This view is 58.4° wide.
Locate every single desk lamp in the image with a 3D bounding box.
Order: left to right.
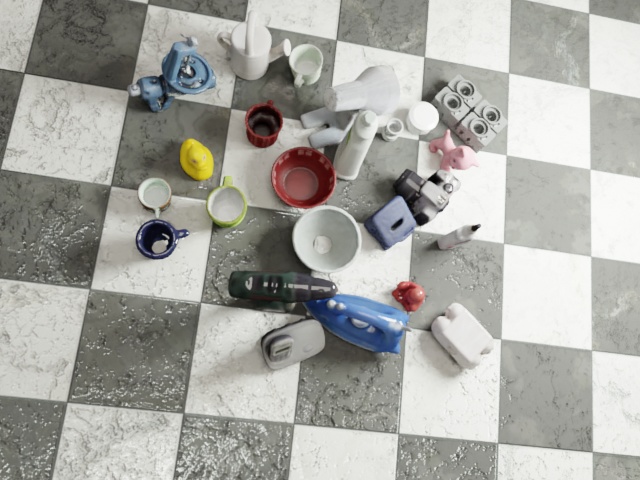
[{"bbox_3d":[0.073,-0.326,1.398,0.203,0.213,0.118,-22,82,-14],"label":"desk lamp"}]

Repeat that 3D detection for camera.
[{"bbox_3d":[0.265,-0.131,1.446,0.137,0.100,0.143,40,74,1],"label":"camera"}]

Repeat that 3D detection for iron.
[{"bbox_3d":[0.087,0.177,1.324,0.258,0.141,0.119,19,75,-5],"label":"iron"}]

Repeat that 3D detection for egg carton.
[{"bbox_3d":[0.346,0.235,1.393,0.107,0.069,0.150,-43,87,-16],"label":"egg carton"}]

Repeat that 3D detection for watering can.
[{"bbox_3d":[-0.161,-0.485,1.404,0.173,0.194,0.101,-11,79,-12],"label":"watering can"}]

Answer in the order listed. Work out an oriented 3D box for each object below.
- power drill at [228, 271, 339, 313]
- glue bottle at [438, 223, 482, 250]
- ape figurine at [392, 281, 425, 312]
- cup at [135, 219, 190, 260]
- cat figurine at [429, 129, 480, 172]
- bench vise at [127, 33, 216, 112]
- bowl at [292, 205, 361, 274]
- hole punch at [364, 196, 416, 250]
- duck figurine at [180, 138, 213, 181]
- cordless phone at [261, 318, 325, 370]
[{"bbox_3d":[-0.088,0.112,1.273,0.230,0.208,0.075,5,76,-9],"label":"power drill"},{"bbox_3d":[0.351,-0.014,1.397,0.078,0.173,0.037,-15,80,-12],"label":"glue bottle"},{"bbox_3d":[0.223,0.134,1.383,0.076,0.092,0.078,-3,78,-10],"label":"ape figurine"},{"bbox_3d":[-0.356,0.003,1.311,0.118,0.095,0.091,-15,80,-13],"label":"cup"},{"bbox_3d":[0.350,-0.225,1.473,0.067,0.117,0.128,-27,83,-14],"label":"cat figurine"},{"bbox_3d":[-0.339,-0.382,1.336,0.208,0.219,0.121,-41,86,-16],"label":"bench vise"},{"bbox_3d":[0.013,0.005,1.385,0.167,0.074,0.167,2,77,-9],"label":"bowl"},{"bbox_3d":[0.181,-0.042,1.416,0.109,0.091,0.101,-40,86,-15],"label":"hole punch"},{"bbox_3d":[-0.297,-0.202,1.372,0.077,0.086,0.104,-24,82,-14],"label":"duck figurine"},{"bbox_3d":[-0.055,0.225,1.266,0.148,0.185,0.094,-23,82,-14],"label":"cordless phone"}]
